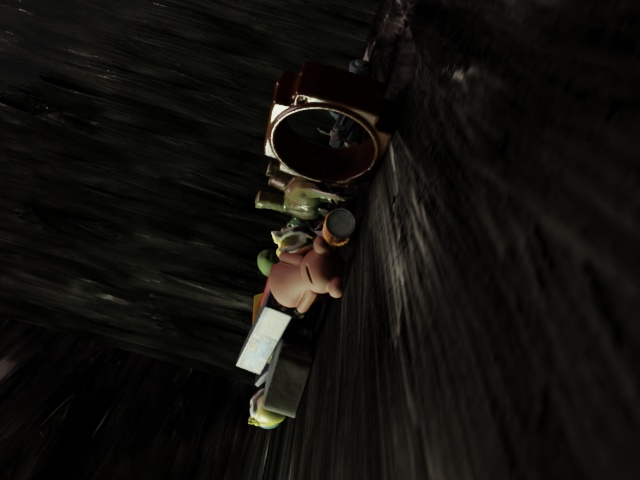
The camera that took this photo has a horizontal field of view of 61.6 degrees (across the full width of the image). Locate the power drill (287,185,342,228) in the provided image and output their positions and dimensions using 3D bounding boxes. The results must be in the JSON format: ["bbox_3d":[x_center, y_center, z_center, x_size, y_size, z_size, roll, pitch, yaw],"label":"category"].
[{"bbox_3d":[-0.004,-0.101,1.534,0.207,0.086,0.232,-49,-1,-23],"label":"power drill"}]

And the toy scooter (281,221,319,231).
[{"bbox_3d":[-0.049,-0.021,1.620,0.184,0.135,0.075,-85,11,-78],"label":"toy scooter"}]

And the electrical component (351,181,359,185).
[{"bbox_3d":[0.081,-0.151,1.140,0.094,0.021,0.063,-82,10,-70],"label":"electrical component"}]

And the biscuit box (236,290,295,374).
[{"bbox_3d":[-0.111,0.189,1.099,0.063,0.059,0.202,-77,12,-53],"label":"biscuit box"}]

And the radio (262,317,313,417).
[{"bbox_3d":[-0.063,0.254,1.124,0.230,0.073,0.131,-103,30,-79],"label":"radio"}]

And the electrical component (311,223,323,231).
[{"bbox_3d":[-0.004,-0.003,1.343,0.102,0.078,0.045,-44,-38,-26],"label":"electrical component"}]

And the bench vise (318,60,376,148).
[{"bbox_3d":[0.062,-0.273,1.206,0.223,0.129,0.241,113,180,-46],"label":"bench vise"}]

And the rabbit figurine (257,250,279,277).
[{"bbox_3d":[-0.080,0.071,1.400,0.159,0.170,0.121,114,172,-59],"label":"rabbit figurine"}]

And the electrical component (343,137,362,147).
[{"bbox_3d":[0.080,-0.258,1.426,0.119,0.048,0.074,-77,5,-50],"label":"electrical component"}]

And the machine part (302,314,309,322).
[{"bbox_3d":[-0.055,0.185,1.351,0.039,0.084,0.139,-47,19,12],"label":"machine part"}]

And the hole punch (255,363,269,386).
[{"bbox_3d":[-0.100,0.307,1.332,0.142,0.092,0.115,-73,5,-64],"label":"hole punch"}]

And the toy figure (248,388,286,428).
[{"bbox_3d":[-0.117,0.393,1.249,0.180,0.089,0.082,94,174,-62],"label":"toy figure"}]

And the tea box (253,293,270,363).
[{"bbox_3d":[-0.120,0.209,1.326,0.170,0.068,0.098,-98,-10,-65],"label":"tea box"}]

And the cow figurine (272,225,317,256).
[{"bbox_3d":[-0.057,0.000,1.220,0.167,0.098,0.068,165,86,-86],"label":"cow figurine"}]

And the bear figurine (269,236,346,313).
[{"bbox_3d":[-0.006,0.057,0.980,0.132,0.120,0.196,-20,-6,-42],"label":"bear figurine"}]

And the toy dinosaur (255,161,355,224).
[{"bbox_3d":[-0.030,-0.091,1.142,0.471,0.199,0.105,-129,57,-86],"label":"toy dinosaur"}]

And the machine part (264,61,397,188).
[{"bbox_3d":[0.013,-0.183,0.899,0.201,0.201,0.087,113,169,-57],"label":"machine part"}]
